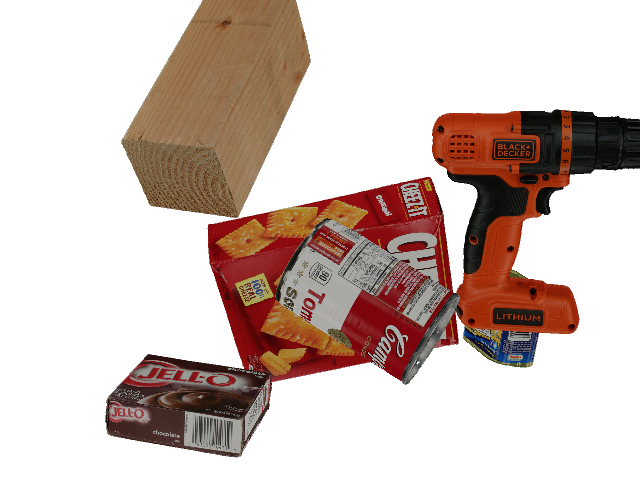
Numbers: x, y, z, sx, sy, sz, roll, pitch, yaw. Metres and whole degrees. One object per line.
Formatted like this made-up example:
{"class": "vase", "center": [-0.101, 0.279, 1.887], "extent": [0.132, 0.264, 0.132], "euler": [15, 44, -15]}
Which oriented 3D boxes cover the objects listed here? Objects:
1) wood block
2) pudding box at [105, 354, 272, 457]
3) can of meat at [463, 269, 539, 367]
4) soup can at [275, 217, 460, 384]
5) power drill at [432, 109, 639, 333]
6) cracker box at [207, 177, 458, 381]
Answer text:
{"class": "wood block", "center": [-0.089, -0.130, 0.973], "extent": [0.091, 0.206, 0.090], "euler": [8, -37, 19]}
{"class": "pudding box", "center": [-0.104, 0.131, 0.860], "extent": [0.113, 0.039, 0.090], "euler": [9, 19, 9]}
{"class": "can of meat", "center": [0.202, 0.083, 1.177], "extent": [0.057, 0.084, 0.102], "euler": [3, 15, -20]}
{"class": "soup can", "center": [0.031, 0.038, 0.696], "extent": [0.102, 0.068, 0.068], "euler": [32, 7, 12]}
{"class": "power drill", "center": [0.184, -0.017, 0.890], "extent": [0.184, 0.188, 0.057], "euler": [3, 20, 10]}
{"class": "cracker box", "center": [0.015, 0.044, 1.008], "extent": [0.213, 0.164, 0.072], "euler": [-11, 38, 1]}
